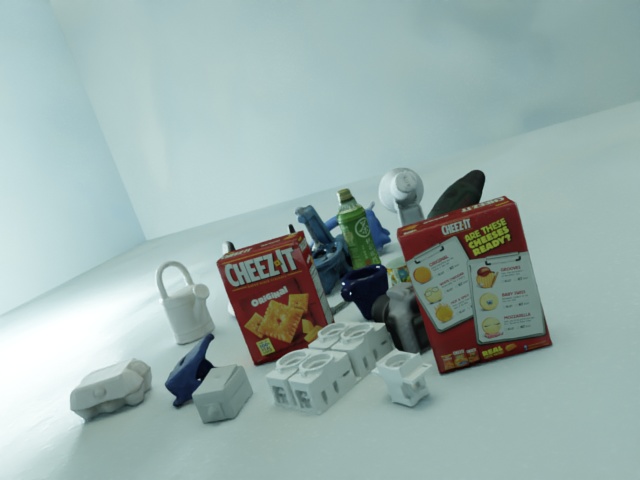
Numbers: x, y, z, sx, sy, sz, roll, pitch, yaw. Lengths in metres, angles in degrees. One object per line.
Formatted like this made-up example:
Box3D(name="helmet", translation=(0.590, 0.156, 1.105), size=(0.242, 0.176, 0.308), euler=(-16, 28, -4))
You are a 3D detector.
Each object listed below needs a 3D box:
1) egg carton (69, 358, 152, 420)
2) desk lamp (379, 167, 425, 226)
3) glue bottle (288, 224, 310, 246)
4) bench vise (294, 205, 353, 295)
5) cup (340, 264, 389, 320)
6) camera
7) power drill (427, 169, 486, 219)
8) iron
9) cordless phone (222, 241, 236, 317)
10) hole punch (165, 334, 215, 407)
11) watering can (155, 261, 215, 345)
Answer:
Box3D(name="egg carton", translation=(-0.404, 0.288, 1.111), size=(0.150, 0.069, 0.107), euler=(-18, 12, 3))
Box3D(name="desk lamp", translation=(0.231, -0.080, 1.461), size=(0.118, 0.214, 0.203), euler=(-19, 12, 1))
Box3D(name="glue bottle", translation=(-0.046, 0.041, 1.439), size=(0.078, 0.173, 0.037), euler=(-21, 12, -10))
Box3D(name="bench vise", translation=(0.002, 0.008, 1.398), size=(0.121, 0.220, 0.207), euler=(-15, 12, 17))
Box3D(name="cup", translation=(0.089, 0.110, 1.098), size=(0.091, 0.095, 0.118), euler=(-8, 16, 43))
Box3D(name="camera", translation=(0.155, 0.113, 0.962), size=(0.143, 0.101, 0.136), euler=(-24, 13, -23))
Box3D(name="power drill", translation=(0.271, -0.005, 1.060), size=(0.075, 0.208, 0.230), euler=(-8, 15, 41))
Box3D(name="iron", translation=(0.060, -0.008, 1.575), size=(0.258, 0.141, 0.118), euler=(-17, 12, 8))
Box3D(name="cordless phone", translation=(-0.192, 0.095, 1.388), size=(0.094, 0.185, 0.147), euler=(-25, 13, -27))
Box3D(name="hole punch", translation=(-0.230, 0.233, 1.038), size=(0.101, 0.091, 0.108), euler=(-18, 12, 4))
Box3D(name="watering can", translation=(-0.324, 0.139, 1.365), size=(0.172, 0.194, 0.101), euler=(-15, 12, 20))
